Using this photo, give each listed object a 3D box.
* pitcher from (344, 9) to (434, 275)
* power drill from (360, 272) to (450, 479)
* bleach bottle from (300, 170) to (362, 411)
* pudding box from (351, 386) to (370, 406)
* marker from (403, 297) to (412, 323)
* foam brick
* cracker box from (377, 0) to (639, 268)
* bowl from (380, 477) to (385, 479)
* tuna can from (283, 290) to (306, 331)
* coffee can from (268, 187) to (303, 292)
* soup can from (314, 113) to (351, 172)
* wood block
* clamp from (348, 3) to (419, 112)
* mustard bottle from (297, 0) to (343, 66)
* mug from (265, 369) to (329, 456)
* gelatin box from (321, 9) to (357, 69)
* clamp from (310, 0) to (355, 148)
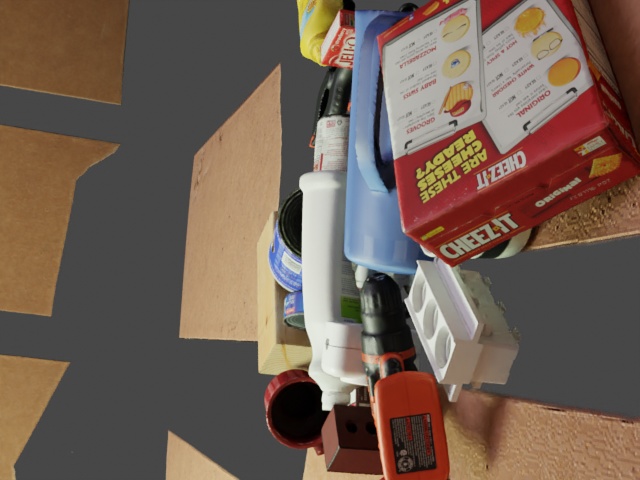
[{"bbox_3d":[0.081,-0.093,0.997,0.145,0.149,0.243,-150,64,-71],"label":"pitcher"},{"bbox_3d":[0.072,0.132,0.971,0.187,0.057,0.184,-94,-6,-81],"label":"power drill"},{"bbox_3d":[0.020,0.057,1.149,0.068,0.102,0.251,-6,76,49],"label":"bleach bottle"},{"bbox_3d":[0.044,0.188,1.208,0.090,0.039,0.113,124,151,-62],"label":"pudding box"},{"bbox_3d":[0.080,0.088,1.150,0.121,0.020,0.020,125,149,-61],"label":"marker"},{"bbox_3d":[0.046,0.209,1.109,0.051,0.078,0.053,112,157,-45],"label":"foam brick"},{"bbox_3d":[0.134,-0.107,0.799,0.164,0.072,0.213,-29,46,28],"label":"cracker box"},{"bbox_3d":[0.074,0.285,1.014,0.162,0.055,0.162,-174,90,-76],"label":"bowl"},{"bbox_3d":[-0.003,0.089,1.337,0.086,0.086,0.034,132,144,-66],"label":"tuna can"},{"bbox_3d":[-0.009,0.002,1.327,0.140,0.102,0.103,111,162,-70],"label":"coffee can"},{"bbox_3d":[0.027,-0.101,1.348,0.069,0.068,0.102,147,129,-72],"label":"soup can"},{"bbox_3d":[-0.033,0.074,1.454,0.091,0.090,0.206,118,154,-53],"label":"wood block"},{"bbox_3d":[0.078,-0.201,1.261,0.172,0.039,0.120,156,126,-65],"label":"clamp"},{"bbox_3d":[0.002,-0.299,1.438,0.191,0.058,0.096,-93,21,-44],"label":"mustard bottle"},{"bbox_3d":[-0.022,0.223,1.374,0.117,0.093,0.081,62,175,-9],"label":"mug"},{"bbox_3d":[0.046,-0.246,1.329,0.089,0.073,0.030,125,149,-61],"label":"gelatin box"},{"bbox_3d":[0.026,-0.228,1.471,0.164,0.036,0.210,-105,30,-59],"label":"clamp"}]
